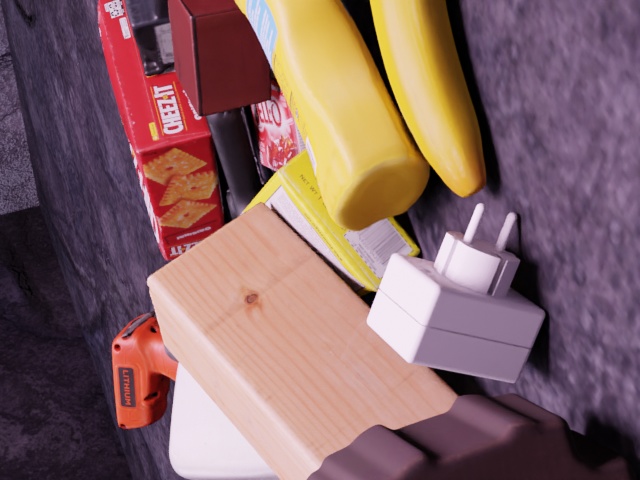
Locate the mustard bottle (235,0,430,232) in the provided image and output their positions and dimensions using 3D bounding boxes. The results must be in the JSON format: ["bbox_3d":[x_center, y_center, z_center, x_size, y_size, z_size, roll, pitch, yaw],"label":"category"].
[{"bbox_3d":[-0.004,-0.104,0.586,0.096,0.058,0.192,74,172,-73],"label":"mustard bottle"}]

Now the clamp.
[{"bbox_3d":[-0.055,-0.034,0.837,0.164,0.036,0.210,-101,-3,-79],"label":"clamp"}]

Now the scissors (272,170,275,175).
[{"bbox_3d":[-0.043,-0.111,0.804,0.096,0.016,0.202,152,102,-77],"label":"scissors"}]

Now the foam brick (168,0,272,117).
[{"bbox_3d":[-0.064,-0.129,0.685,0.078,0.051,0.053,91,156,-46],"label":"foam brick"}]

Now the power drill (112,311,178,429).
[{"bbox_3d":[-0.087,0.146,0.929,0.188,0.057,0.184,10,115,21],"label":"power drill"}]

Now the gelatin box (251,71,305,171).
[{"bbox_3d":[-0.023,-0.083,0.748,0.089,0.030,0.073,-146,43,-63],"label":"gelatin box"}]

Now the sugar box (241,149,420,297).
[{"bbox_3d":[-0.005,0.001,0.703,0.093,0.048,0.176,51,163,-1],"label":"sugar box"}]

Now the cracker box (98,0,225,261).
[{"bbox_3d":[-0.141,-0.100,0.967,0.214,0.072,0.164,94,159,-64],"label":"cracker box"}]

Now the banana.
[{"bbox_3d":[0.047,-0.118,0.497,0.070,0.037,0.198,-137,35,-58],"label":"banana"}]

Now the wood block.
[{"bbox_3d":[-0.001,0.087,0.626,0.206,0.090,0.090,45,158,26],"label":"wood block"}]
